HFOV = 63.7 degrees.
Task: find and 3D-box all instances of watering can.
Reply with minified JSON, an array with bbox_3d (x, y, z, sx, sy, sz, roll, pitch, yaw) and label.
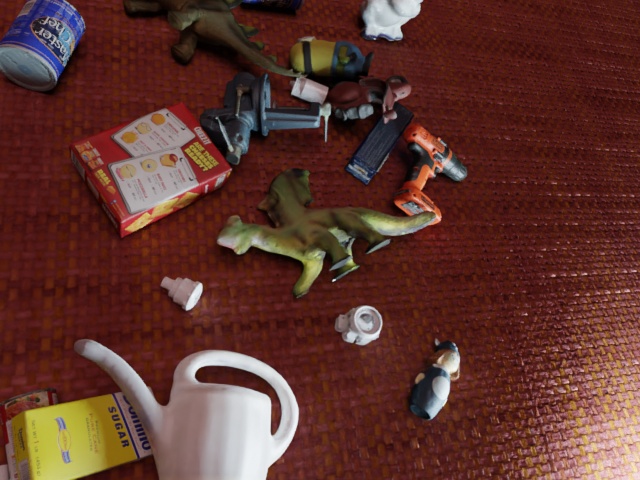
[{"bbox_3d":[-0.176,0.258,0.703,0.345,0.102,0.229,20,56,-32],"label":"watering can"}]

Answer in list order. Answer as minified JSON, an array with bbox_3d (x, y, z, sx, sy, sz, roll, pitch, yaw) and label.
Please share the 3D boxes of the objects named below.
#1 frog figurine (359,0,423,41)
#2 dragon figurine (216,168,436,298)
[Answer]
[{"bbox_3d":[0.174,-0.568,1.240,0.137,0.156,0.125,14,60,-14],"label":"frog figurine"},{"bbox_3d":[0.003,-0.048,0.952,0.414,0.119,0.246,-25,68,-30],"label":"dragon figurine"}]
